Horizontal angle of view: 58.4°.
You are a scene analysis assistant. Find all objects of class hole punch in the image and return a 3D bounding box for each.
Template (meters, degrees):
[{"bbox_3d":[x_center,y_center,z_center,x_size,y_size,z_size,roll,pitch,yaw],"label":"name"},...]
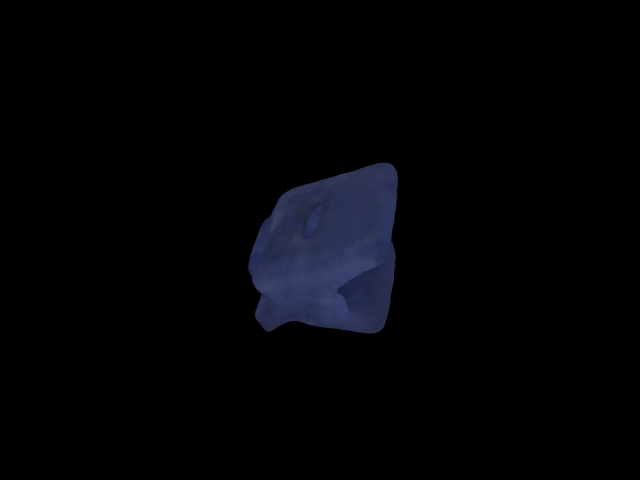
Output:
[{"bbox_3d":[0.004,0.001,0.400,0.101,0.091,0.108,6,43,7],"label":"hole punch"}]
